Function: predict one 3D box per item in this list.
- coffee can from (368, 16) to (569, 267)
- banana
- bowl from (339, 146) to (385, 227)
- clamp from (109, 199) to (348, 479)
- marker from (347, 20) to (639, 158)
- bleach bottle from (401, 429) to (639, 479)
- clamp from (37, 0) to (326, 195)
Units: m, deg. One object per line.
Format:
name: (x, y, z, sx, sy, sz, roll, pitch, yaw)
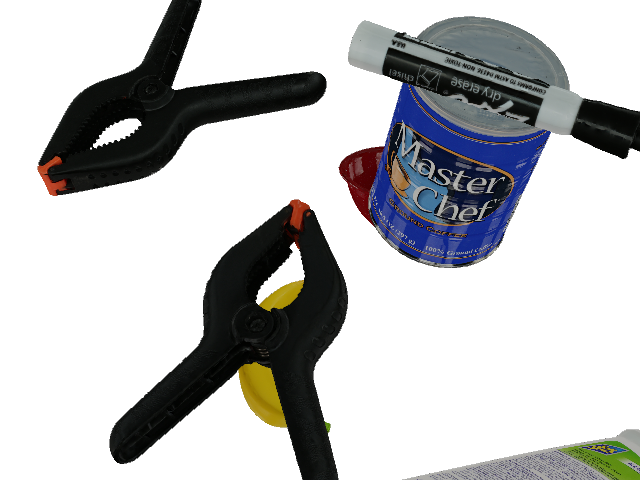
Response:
coffee can: (0.095, -0.063, 0.718, 0.102, 0.103, 0.140, 0, -38, -11)
banana: (-0.033, 0.090, 0.866, 0.069, 0.037, 0.198, 17, 32, -13)
bowl: (0.097, -0.041, 1.053, 0.162, 0.055, 0.162, 4, 24, -2)
clamp: (-0.023, 0.060, 0.565, 0.120, 0.171, 0.039, 21, -23, 13)
marker: (0.069, -0.059, 0.418, 0.121, 0.020, 0.020, 21, 5, 13)
bleach bottle: (0.155, 0.159, 0.622, 0.250, 0.068, 0.103, -8, 20, -25)
clamp: (-0.110, -0.098, 0.783, 0.165, 0.209, 0.036, 33, -25, 28)
